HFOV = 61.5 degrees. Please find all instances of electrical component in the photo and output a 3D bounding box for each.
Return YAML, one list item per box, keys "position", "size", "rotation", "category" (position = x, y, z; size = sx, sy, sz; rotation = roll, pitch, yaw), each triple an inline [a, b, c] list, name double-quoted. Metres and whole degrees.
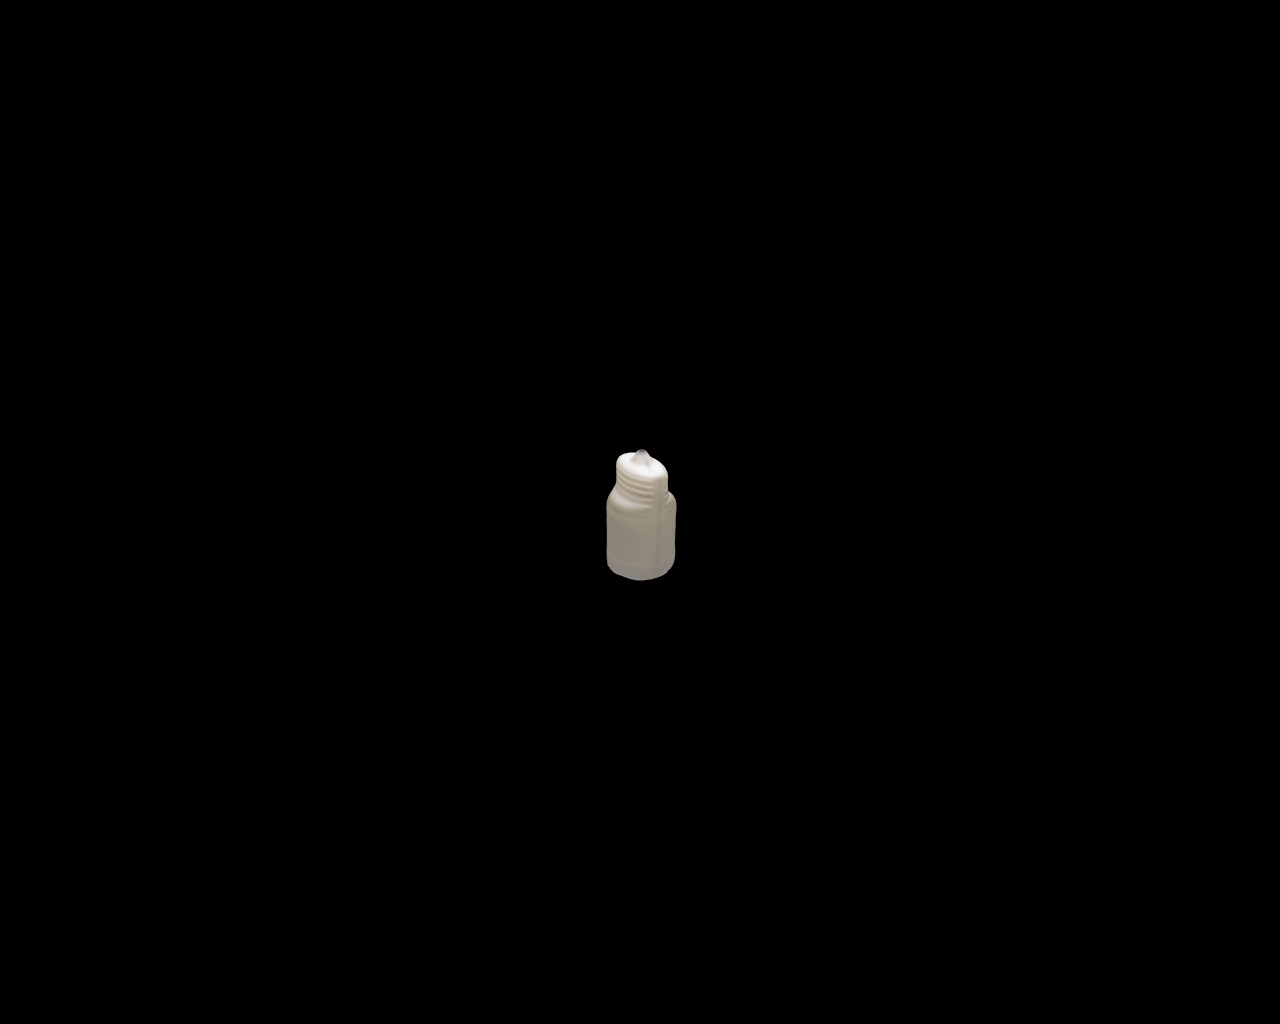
- position: [0.001, -0.003, 0.650]
  size: [0.043, 0.080, 0.043]
  rotation: [0, 28, 0]
  category: "electrical component"
